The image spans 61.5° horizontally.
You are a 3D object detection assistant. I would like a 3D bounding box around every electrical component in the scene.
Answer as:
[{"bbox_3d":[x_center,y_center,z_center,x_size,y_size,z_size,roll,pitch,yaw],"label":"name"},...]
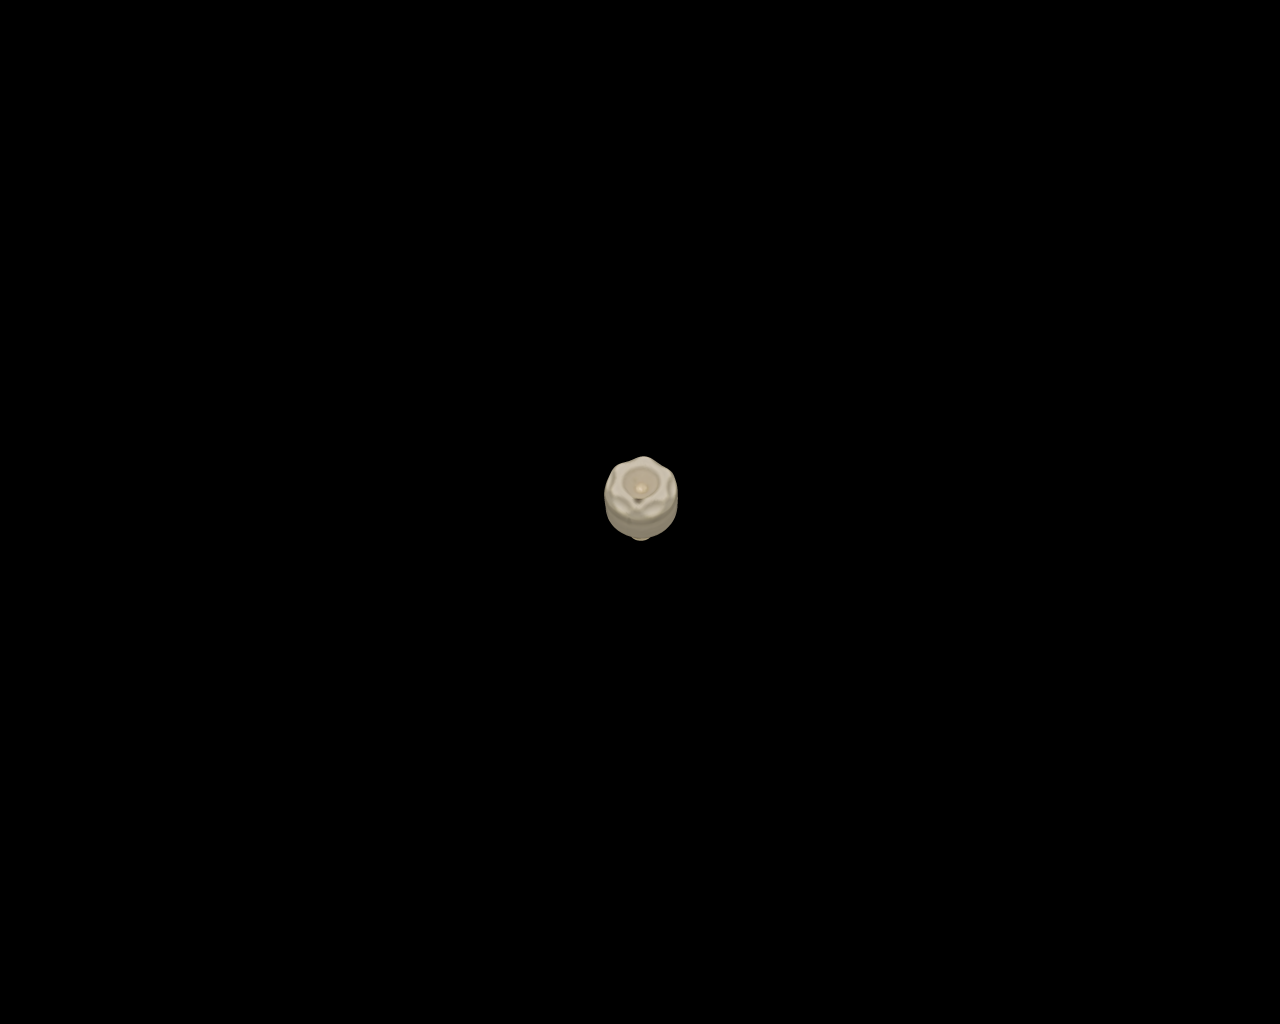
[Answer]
[{"bbox_3d":[0.001,-0.003,0.650,0.043,0.043,0.062,0,-31,0],"label":"electrical component"}]
